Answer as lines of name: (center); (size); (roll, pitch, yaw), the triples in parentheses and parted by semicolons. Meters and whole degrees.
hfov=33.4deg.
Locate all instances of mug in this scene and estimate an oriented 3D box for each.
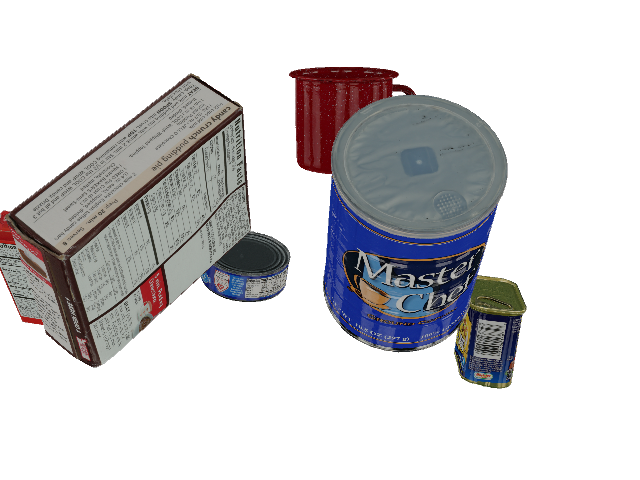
mug: (0.031, -0.104, 0.917); (0.117, 0.081, 0.093); (-7, 16, -23)

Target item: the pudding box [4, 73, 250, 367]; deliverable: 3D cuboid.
pudding box: (-0.081, -0.008, 0.485); (0.039, 0.113, 0.090); (31, -32, 22)

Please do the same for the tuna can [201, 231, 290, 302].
tuna can: (-0.074, 0.025, 1.043); (0.086, 0.034, 0.086); (7, 28, -4)

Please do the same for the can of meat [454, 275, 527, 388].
can of meat: (0.169, 0.091, 1.078); (0.057, 0.084, 0.102); (7, 16, 0)

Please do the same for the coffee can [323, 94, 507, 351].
coffee can: (0.055, -0.008, 0.674); (0.103, 0.103, 0.140); (0, -34, -2)

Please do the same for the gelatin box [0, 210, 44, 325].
gelatin box: (-0.178, 0.022, 0.729); (0.073, 0.089, 0.030); (6, 45, 13)
